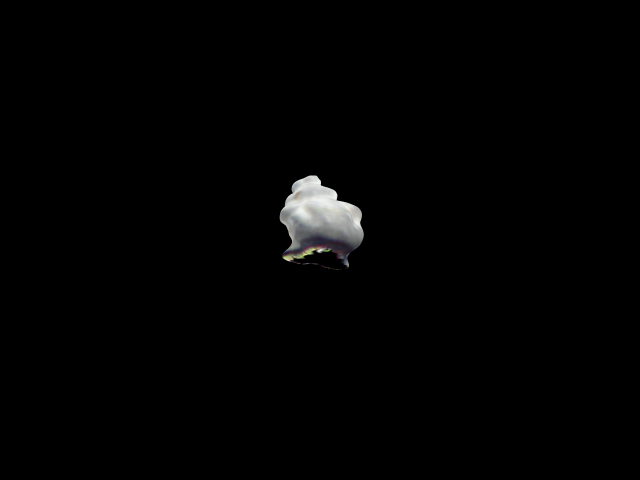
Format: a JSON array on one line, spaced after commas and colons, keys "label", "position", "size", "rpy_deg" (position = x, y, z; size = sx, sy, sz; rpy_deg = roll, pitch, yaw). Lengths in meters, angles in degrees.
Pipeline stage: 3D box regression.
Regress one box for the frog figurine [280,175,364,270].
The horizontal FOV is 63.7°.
[{"label": "frog figurine", "position": [0.003, -0.043, 0.850], "size": [0.137, 0.162, 0.120], "rpy_deg": [1, -22, -3]}]
